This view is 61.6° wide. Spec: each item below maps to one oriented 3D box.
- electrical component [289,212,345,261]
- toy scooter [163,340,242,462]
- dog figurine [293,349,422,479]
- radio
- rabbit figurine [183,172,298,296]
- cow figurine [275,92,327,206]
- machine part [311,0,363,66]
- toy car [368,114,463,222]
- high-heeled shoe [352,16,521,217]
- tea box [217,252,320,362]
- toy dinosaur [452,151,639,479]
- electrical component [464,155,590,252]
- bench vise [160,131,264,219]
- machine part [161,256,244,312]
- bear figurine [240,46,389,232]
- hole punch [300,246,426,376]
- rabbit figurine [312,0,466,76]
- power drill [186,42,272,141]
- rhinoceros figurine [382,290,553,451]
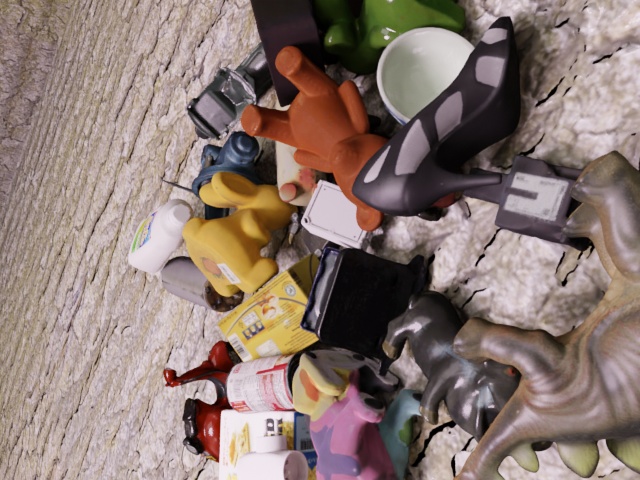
[{"bbox_3d":[-0.002,-0.004,0.741,0.078,0.045,0.102,-50,48,30],"label":"electrical component"},{"bbox_3d":[-0.171,0.241,0.801,0.075,0.135,0.184,-22,65,43],"label":"toy scooter"},{"bbox_3d":[0.026,0.253,0.597,0.192,0.108,0.219,24,101,48],"label":"dog figurine"},{"bbox_3d":[-0.050,-0.295,0.711,0.073,0.131,0.230,-13,57,1],"label":"radio"},{"bbox_3d":[-0.110,-0.023,0.784,0.173,0.162,0.122,-44,9,-28],"label":"rabbit figurine"},{"bbox_3d":[-0.028,-0.145,0.771,0.127,0.085,0.194,172,93,-84],"label":"cow figurine"},{"bbox_3d":[0.013,-0.351,0.810,0.179,0.056,0.179,-16,68,47],"label":"machine part"},{"bbox_3d":[0.092,-0.094,0.652,0.202,0.053,0.089,33,116,44],"label":"toy car"},{"bbox_3d":[0.123,-0.130,0.552,0.145,0.086,0.249,1,57,28],"label":"high-heeled shoe"},{"bbox_3d":[-0.050,0.103,0.723,0.169,0.068,0.098,-35,89,36],"label":"tea box"},{"bbox_3d":[0.256,0.034,0.373,0.199,0.105,0.471,42,105,26],"label":"toy dinosaur"},{"bbox_3d":[0.201,-0.039,0.516,0.119,0.047,0.074,17,93,50],"label":"electrical component"},{"bbox_3d":[-0.167,-0.062,0.894,0.224,0.129,0.240,-26,57,46],"label":"bench vise"},{"bbox_3d":[-0.206,0.074,0.932,0.243,0.079,0.079,7,85,50],"label":"machine part"},{"bbox_3d":[0.014,-0.110,0.609,0.120,0.132,0.196,-51,47,22],"label":"bear figurine"},{"bbox_3d":[0.045,0.071,0.618,0.092,0.116,0.142,-3,68,69],"label":"hole punch"},{"bbox_3d":[0.070,-0.260,0.667,0.170,0.159,0.121,-36,63,56],"label":"rabbit figurine"},{"bbox_3d":[-0.148,-0.226,0.885,0.232,0.086,0.207,-40,10,19],"label":"power drill"},{"bbox_3d":[0.146,0.128,0.524,0.112,0.073,0.190,-52,43,12],"label":"rhinoceros figurine"}]
